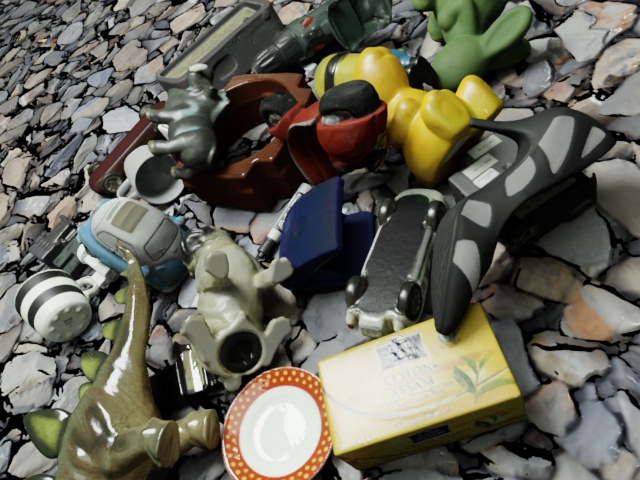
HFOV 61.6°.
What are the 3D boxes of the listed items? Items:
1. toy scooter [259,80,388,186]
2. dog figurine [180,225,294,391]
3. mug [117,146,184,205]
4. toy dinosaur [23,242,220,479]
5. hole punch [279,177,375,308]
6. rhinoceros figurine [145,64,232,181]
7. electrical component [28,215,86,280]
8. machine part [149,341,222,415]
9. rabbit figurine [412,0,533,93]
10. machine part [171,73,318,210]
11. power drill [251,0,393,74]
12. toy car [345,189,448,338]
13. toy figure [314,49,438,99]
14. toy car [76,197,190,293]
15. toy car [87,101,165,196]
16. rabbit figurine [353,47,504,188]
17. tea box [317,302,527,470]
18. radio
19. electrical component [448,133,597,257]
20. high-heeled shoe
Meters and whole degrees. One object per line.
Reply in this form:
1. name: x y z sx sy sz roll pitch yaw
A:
1. toy scooter: 0.013 -0.116 0.645 0.184 0.135 0.075 8 41 43
2. dog figurine: -0.122 0.073 0.659 0.191 0.121 0.172 14 85 64
3. mug: -0.279 -0.102 0.862 0.109 0.080 0.107 -48 39 -4
4. toy dinosaur: -0.214 0.213 0.553 0.199 0.105 0.471 -4 62 19
5. hole punch: -0.001 -0.002 0.641 0.116 0.092 0.142 -14 55 22
6. rhinoceros figurine: -0.177 -0.171 0.745 0.112 0.073 0.190 -20 51 14
7. electrical component: -0.402 0.030 0.826 0.048 0.074 0.119 23 72 36
8. machine part: -0.186 0.174 0.638 0.139 0.039 0.084 -29 57 3
9. rabbit figurine: 0.207 -0.275 0.739 0.159 0.121 0.170 6 78 21
10. machine part: -0.102 -0.147 0.796 0.202 0.087 0.201 8 60 32
11. power drill: 0.008 -0.330 0.852 0.232 0.086 0.207 -39 19 -12
12. toy car: 0.088 0.021 0.590 0.074 0.056 0.202 4 51 29
13. toy figure: 0.071 -0.224 0.749 0.082 0.089 0.180 -25 20 -38
14. toy car: -0.244 -0.009 0.723 0.162 0.103 0.109 29 60 0
15. toy car: -0.324 -0.159 0.936 0.202 0.053 0.089 -52 40 -10
16. rabbit figurine: 0.108 -0.156 0.653 0.173 0.162 0.122 44 60 10
17. tea box: 0.092 0.139 0.503 0.170 0.068 0.098 -24 49 10
18. radio: -0.172 -0.328 0.955 0.229 0.073 0.131 -46 37 -8
19. electrical component: 0.214 -0.062 0.595 0.115 0.058 0.134 -32 48 0
20. high-heeled shoe: 0.193 -0.017 0.507 0.145 0.086 0.248 14 77 4
